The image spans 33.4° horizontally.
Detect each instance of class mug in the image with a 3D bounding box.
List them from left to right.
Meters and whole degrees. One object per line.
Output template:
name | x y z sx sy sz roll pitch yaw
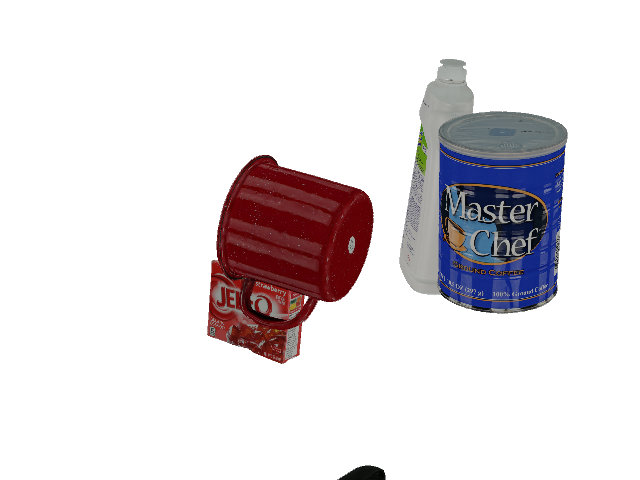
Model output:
mug | -0.018 0.006 0.745 0.082 0.117 0.093 17 -7 21

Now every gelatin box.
gelatin box | -0.058 0.060 0.945 0.089 0.073 0.030 17 22 31

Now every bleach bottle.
bleach bottle | 0.135 -0.073 1.182 0.068 0.251 0.102 -1 25 -10

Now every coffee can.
coffee can | 0.148 -0.025 0.884 0.103 0.140 0.103 -2 24 1

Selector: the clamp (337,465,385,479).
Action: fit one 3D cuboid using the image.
clamp | -0.043 0.201 0.657 0.210 0.036 0.164 -3 28 2
